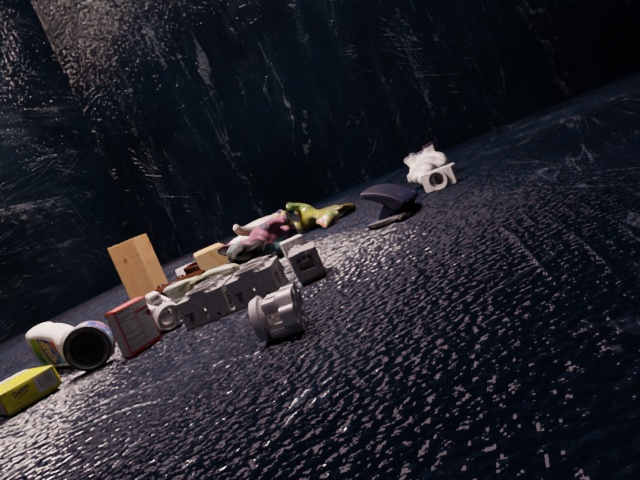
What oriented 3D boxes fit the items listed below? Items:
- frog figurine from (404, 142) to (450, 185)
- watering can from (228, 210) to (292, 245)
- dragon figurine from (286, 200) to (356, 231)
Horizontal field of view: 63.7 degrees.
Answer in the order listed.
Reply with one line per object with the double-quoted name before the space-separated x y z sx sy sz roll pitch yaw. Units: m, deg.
"frog figurine" 0.339 -0.210 1.596 0.137 0.120 0.163 -15 42 3
"watering can" -0.183 -0.019 1.594 0.226 0.105 0.343 -26 -9 -17
"dragon figurine" 0.005 -0.090 1.796 0.242 0.121 0.414 -5 10 5
